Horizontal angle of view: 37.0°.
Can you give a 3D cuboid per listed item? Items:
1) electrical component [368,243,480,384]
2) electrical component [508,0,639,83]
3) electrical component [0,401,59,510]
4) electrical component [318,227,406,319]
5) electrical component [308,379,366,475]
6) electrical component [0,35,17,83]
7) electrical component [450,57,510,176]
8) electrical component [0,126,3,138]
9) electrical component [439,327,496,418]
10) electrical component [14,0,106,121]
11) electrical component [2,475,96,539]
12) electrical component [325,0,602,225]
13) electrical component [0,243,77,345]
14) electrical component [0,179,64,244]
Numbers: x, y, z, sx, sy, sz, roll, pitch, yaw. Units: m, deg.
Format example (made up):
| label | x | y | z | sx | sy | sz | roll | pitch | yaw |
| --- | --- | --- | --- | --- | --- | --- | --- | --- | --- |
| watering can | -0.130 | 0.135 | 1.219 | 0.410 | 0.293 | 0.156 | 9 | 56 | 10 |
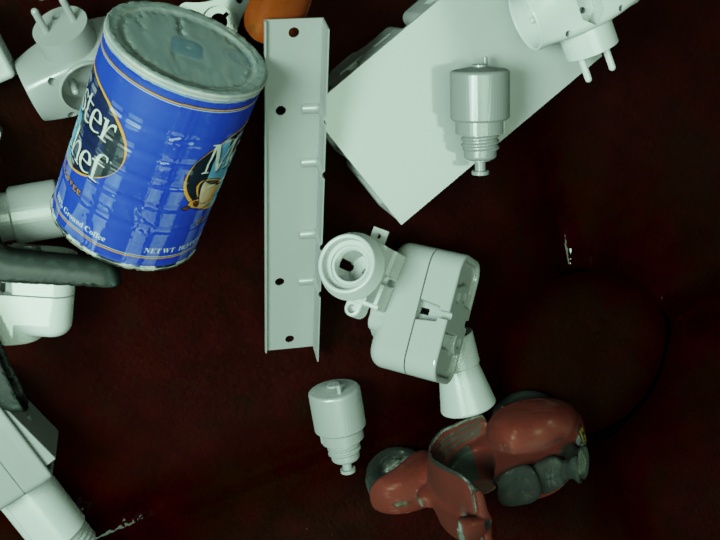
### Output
| label | x | y | z | sx | sy | sz | roll | pitch | yaw |
| --- | --- | --- | --- | --- | --- | --- | --- | --- | --- |
| electrical component | 0.046 | 0.031 | 0.799 | 0.059 | 0.054 | 0.095 | 13 | 85 | 22 |
| electrical component | 0.150 | -0.167 | 0.725 | 0.077 | 0.043 | 0.079 | -26 | 109 | -6 |
| electrical component | -0.261 | 0.111 | 0.757 | 0.061 | 0.061 | 0.096 | -32 | 109 | -3 |
| electrical component | 0.000 | 0.000 | 0.760 | 0.048 | 0.055 | 0.066 | 21 | 88 | 22 |
| electrical component | -0.015 | 0.120 | 0.829 | 0.040 | 0.040 | 0.078 | -12 | 107 | -10 |
| electrical component | -0.261 | -0.132 | 0.686 | 0.066 | 0.076 | 0.047 | -25 | 108 | -6 |
| electrical component | 0.081 | -0.103 | 0.727 | 0.040 | 0.040 | 0.078 | -5 | 105 | -12 |
| electrical component | -0.274 | -0.070 | 0.710 | 0.078 | 0.057 | 0.058 | -44 | 109 | 1 |
| electrical component | 0.077 | 0.077 | 0.840 | 0.044 | 0.044 | 0.065 | -17 | 102 | -9 |
| electrical component | -0.189 | -0.145 | 0.705 | 0.077 | 0.044 | 0.079 | -26 | 145 | -6 |
| electrical component | -0.227 | 0.188 | 0.795 | 0.043 | 0.043 | 0.081 | -32 | 109 | -3 |
| electrical component | 0.062 | -0.137 | 0.769 | 0.186 | 0.060 | 0.105 | -40 | 109 | -1 |
| electrical component | -0.246 | 0.015 | 0.740 | 0.095 | 0.053 | 0.059 | 4 | 103 | -14 |
| electrical component | -0.236 | -0.037 | 0.736 | 0.078 | 0.040 | 0.040 | -11 | 106 | -11 |
